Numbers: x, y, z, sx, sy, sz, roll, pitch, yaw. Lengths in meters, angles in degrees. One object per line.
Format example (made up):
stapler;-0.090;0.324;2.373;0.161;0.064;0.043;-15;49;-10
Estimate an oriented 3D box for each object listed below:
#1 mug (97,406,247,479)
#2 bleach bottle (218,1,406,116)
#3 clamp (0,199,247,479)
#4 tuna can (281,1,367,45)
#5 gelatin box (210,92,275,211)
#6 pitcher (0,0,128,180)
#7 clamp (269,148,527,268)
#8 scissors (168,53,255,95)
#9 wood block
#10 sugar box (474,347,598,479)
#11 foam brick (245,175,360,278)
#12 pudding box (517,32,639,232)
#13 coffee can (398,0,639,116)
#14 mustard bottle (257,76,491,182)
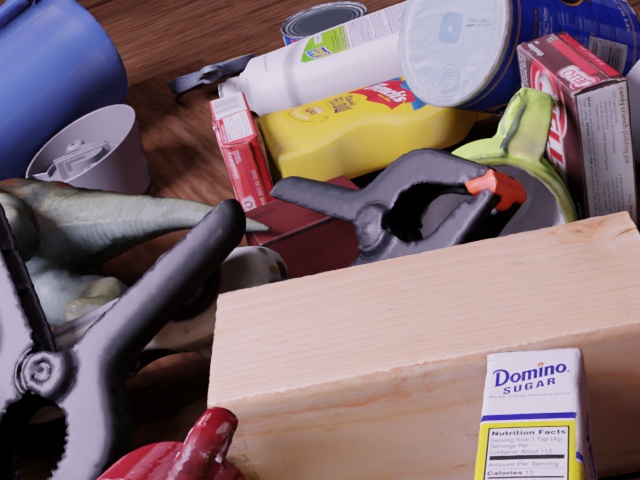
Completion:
mug;-0.064;0.121;0.439;0.093;0.117;0.081;23;7;5
bleach bottle;0.035;-0.160;0.928;0.251;0.068;0.102;-15;28;6
clamp;-0.121;0.064;0.533;0.165;0.036;0.210;-2;71;18
tuna can;0.007;-0.200;1.033;0.086;0.034;0.086;-11;30;7
gelatin box;-0.055;-0.058;0.786;0.030;0.073;0.089;-17;31;-2
pitcher;-0.289;-0.107;0.889;0.242;0.149;0.145;-49;12;-33
clamp;0.032;-0.009;0.586;0.172;0.039;0.120;-32;63;33
scissors;-0.113;-0.144;0.959;0.096;0.016;0.201;-17;10;18
wood block;0.059;0.065;0.511;0.206;0.090;0.091;-12;30;5
sugar box;0.080;0.129;0.390;0.048;0.093;0.176;-6;30;14
foam brick;-0.005;0.001;0.686;0.078;0.051;0.053;-21;29;-9
pudding box;0.157;-0.059;0.649;0.039;0.113;0.090;-17;29;-1
coffee can;0.139;-0.134;0.737;0.140;0.103;0.103;4;16;-36
mustard bottle;0.052;-0.090;0.804;0.191;0.058;0.096;-17;25;-4
